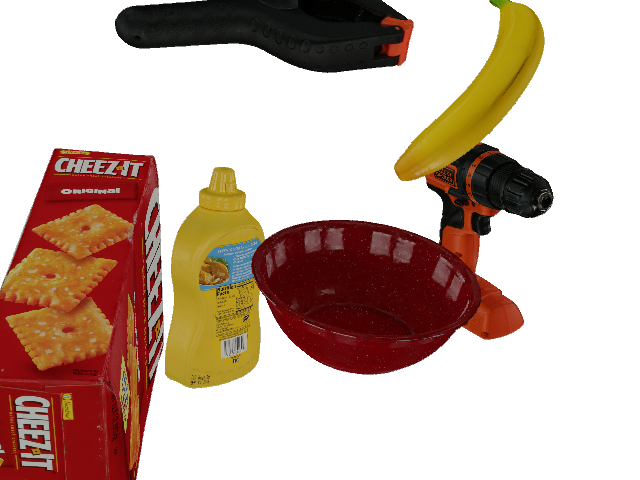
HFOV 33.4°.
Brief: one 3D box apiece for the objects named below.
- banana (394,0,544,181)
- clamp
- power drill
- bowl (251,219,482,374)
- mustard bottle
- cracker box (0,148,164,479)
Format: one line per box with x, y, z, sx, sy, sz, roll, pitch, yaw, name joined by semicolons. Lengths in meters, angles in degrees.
0.129;-0.121;0.840;0.070;0.197;0.037;1;-39;50;banana
-0.034;-0.134;0.640;0.171;0.120;0.039;20;-37;14;clamp
0.159;-0.002;1.042;0.057;0.188;0.185;-16;26;-24;power drill
0.029;0.046;0.754;0.162;0.055;0.162;6;28;-3;bowl
-0.091;0.030;0.950;0.058;0.192;0.096;18;21;39;mustard bottle
-0.134;0.070;0.608;0.072;0.164;0.213;3;34;-3;cracker box
